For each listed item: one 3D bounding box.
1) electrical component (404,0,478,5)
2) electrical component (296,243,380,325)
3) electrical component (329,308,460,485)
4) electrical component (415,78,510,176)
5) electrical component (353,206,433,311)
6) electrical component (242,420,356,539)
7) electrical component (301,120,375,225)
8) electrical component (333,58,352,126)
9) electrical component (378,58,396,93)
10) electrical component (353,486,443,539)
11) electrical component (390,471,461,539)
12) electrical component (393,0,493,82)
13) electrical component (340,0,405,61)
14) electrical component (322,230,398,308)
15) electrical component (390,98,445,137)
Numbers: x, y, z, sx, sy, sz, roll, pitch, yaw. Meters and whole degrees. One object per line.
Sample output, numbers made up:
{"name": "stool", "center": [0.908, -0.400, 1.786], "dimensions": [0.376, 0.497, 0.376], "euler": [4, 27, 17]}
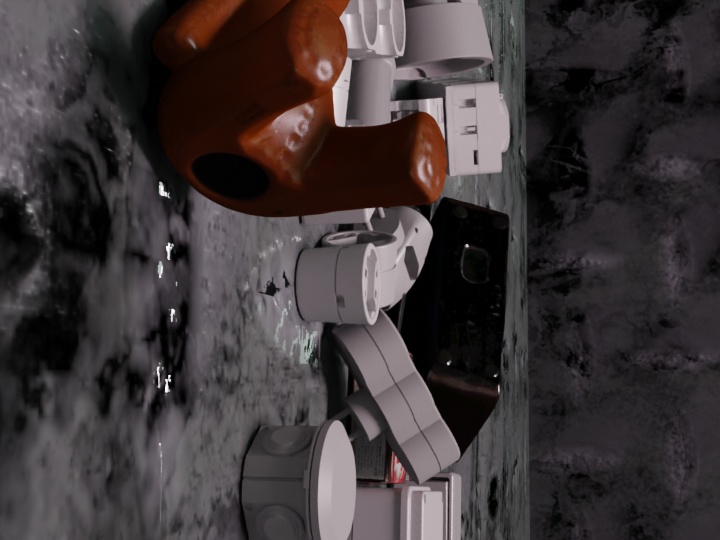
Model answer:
{"name": "electrical component", "center": [0.050, -0.300, 0.939], "dimensions": [0.186, 0.060, 0.105], "euler": [16, 79, -66]}
{"name": "electrical component", "center": [-0.015, 0.010, 0.733], "dimensions": [0.055, 0.047, 0.055], "euler": [-1, 90, -77]}
{"name": "electrical component", "center": [0.012, 0.102, 0.802], "dimensions": [0.138, 0.074, 0.052], "euler": [62, -11, -15]}
{"name": "electrical component", "center": [0.105, -0.152, 1.123], "dimensions": [0.150, 0.062, 0.089], "euler": [-126, -148, -75]}
{"name": "electrical component", "center": [0.018, -0.021, 0.839], "dimensions": [0.077, 0.043, 0.079], "euler": [-58, 146, -31]}
{"name": "electrical component", "center": [-0.034, 0.128, 0.631], "dimensions": [0.080, 0.051, 0.080], "euler": [-1, 90, -77]}
{"name": "electrical component", "center": [-0.013, -0.082, 0.746], "dimensions": [0.083, 0.047, 0.075], "euler": [-65, 151, -63]}
{"name": "electrical component", "center": [-0.034, -0.104, 0.645], "dimensions": [0.055, 0.055, 0.047], "euler": [-4, 97, -77]}
{"name": "electrical component", "center": [0.010, -0.150, 0.880], "dimensions": [0.035, 0.035, 0.061], "euler": [64, 31, -62]}
{"name": "electrical component", "center": [0.034, 0.222, 0.907], "dimensions": [0.113, 0.057, 0.078], "euler": [42, 49, -73]}
{"name": "electrical component", "center": [0.061, 0.238, 1.013], "dimensions": [0.061, 0.062, 0.096], "euler": [44, 46, -72]}
{"name": "electrical component", "center": [0.061, -0.208, 0.958], "dimensions": [0.108, 0.108, 0.060], "euler": [-15, 98, -77]}
{"name": "electrical component", "center": [-0.014, -0.197, 0.722], "dimensions": [0.186, 0.060, 0.105], "euler": [-36, 124, -74]}
{"name": "electrical component", "center": [0.000, 0.000, 0.785], "dimensions": [0.055, 0.055, 0.047], "euler": [-51, 142, -70]}
{"name": "electrical component", "center": [0.050, -0.133, 1.020], "dimensions": [0.089, 0.050, 0.055], "euler": [-38, 125, -74]}
